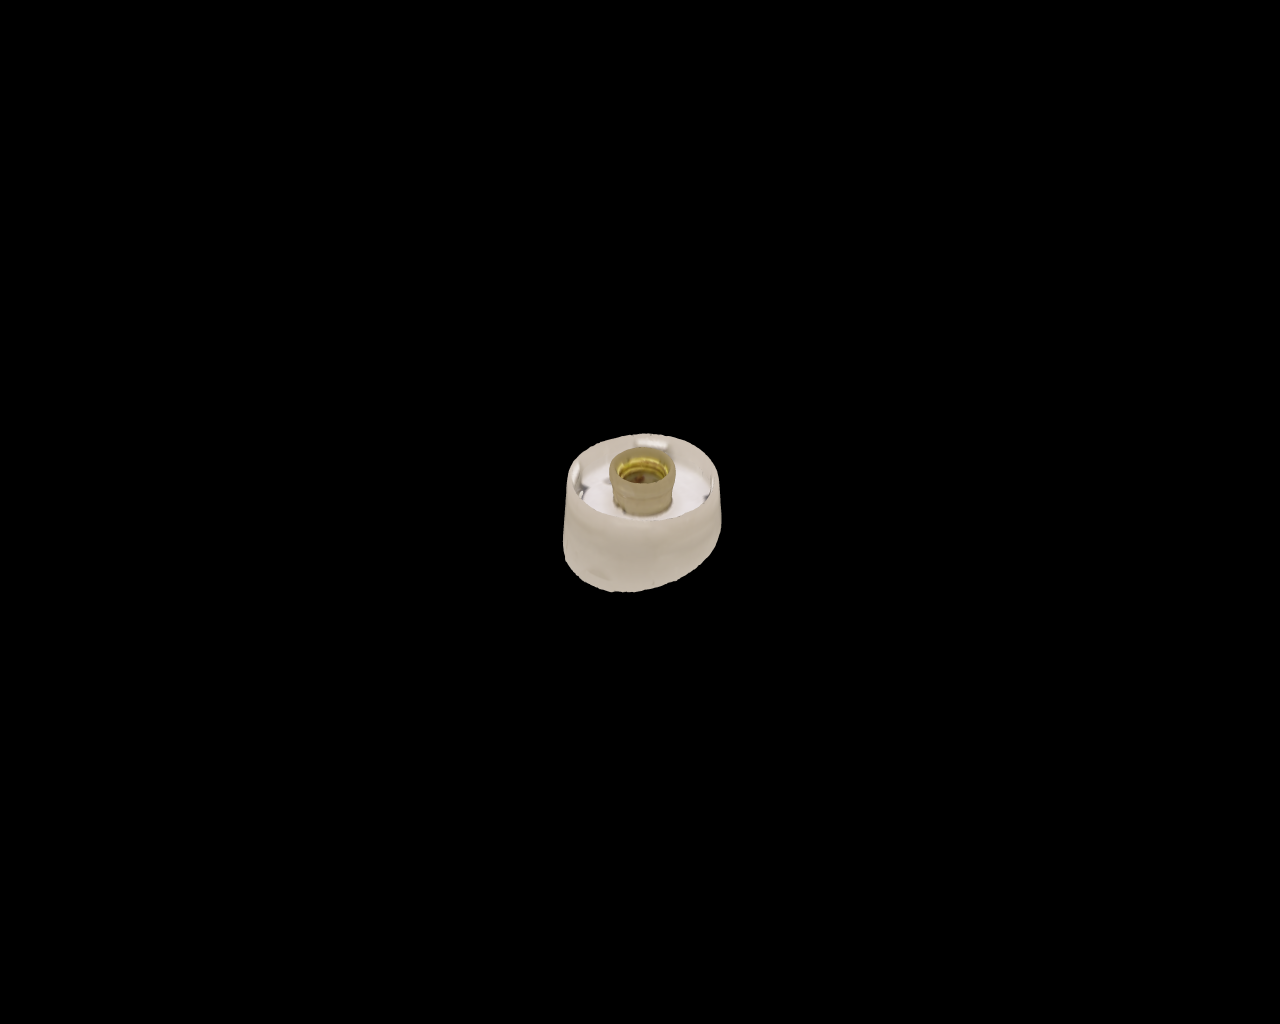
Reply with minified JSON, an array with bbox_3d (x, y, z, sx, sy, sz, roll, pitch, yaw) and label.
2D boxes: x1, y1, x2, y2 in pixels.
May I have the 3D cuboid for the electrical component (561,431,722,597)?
[{"bbox_3d":[0.001,-0.003,0.650,0.099,0.064,0.099,0,38,0],"label":"electrical component"}]
